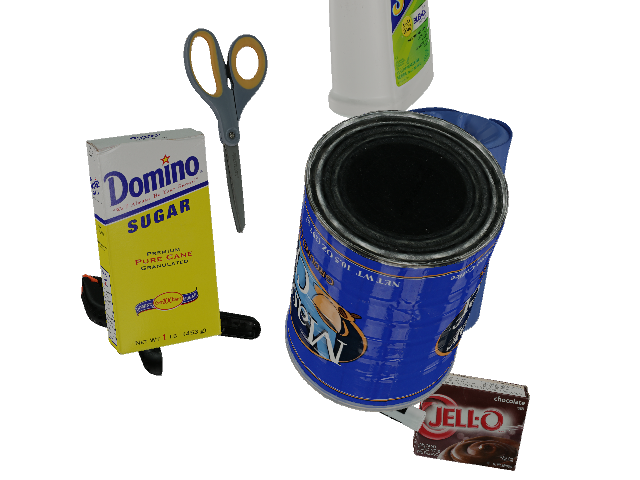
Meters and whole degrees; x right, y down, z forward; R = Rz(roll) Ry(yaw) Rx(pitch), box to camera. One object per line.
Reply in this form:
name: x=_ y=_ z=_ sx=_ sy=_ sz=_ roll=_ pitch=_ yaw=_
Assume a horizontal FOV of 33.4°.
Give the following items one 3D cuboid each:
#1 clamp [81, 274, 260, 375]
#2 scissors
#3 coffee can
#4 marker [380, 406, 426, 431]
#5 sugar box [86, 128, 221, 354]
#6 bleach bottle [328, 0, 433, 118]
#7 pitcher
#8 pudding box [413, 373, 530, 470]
clamp: x=-0.192 y=0.085 z=1.159 sx=0.210 sy=0.036 sz=0.164 roll=18 pitch=20 yaw=26
scissors: x=-0.077 y=-0.118 z=1.067 sx=0.096 sy=0.202 sz=0.016 roll=-25 pitch=12 yaw=-26
coffee can: x=0.036 y=0.015 z=0.580 sx=0.102 sy=0.103 sz=0.140 roll=0 pitch=-38 yaw=-7
marker: x=0.036 y=0.135 z=0.950 sx=0.121 sy=0.020 sz=0.020 roll=25 pitch=7 yaw=16
sugar box: x=-0.138 y=-0.001 z=0.893 sx=0.093 sy=0.176 sz=0.048 roll=-11 pitch=18 yaw=-23
bleach bottle: x=0.041 y=-0.227 z=0.827 sx=0.068 sy=0.251 sz=0.102 roll=13 pitch=37 yaw=28
pitcher: x=0.129 y=-0.015 z=1.189 sx=0.149 sy=0.243 sz=0.145 roll=-5 pitch=27 yaw=-13
pudding box: x=0.162 y=0.194 z=1.154 sx=0.113 sy=0.090 sz=0.039 roll=8 pitch=21 yaw=2
